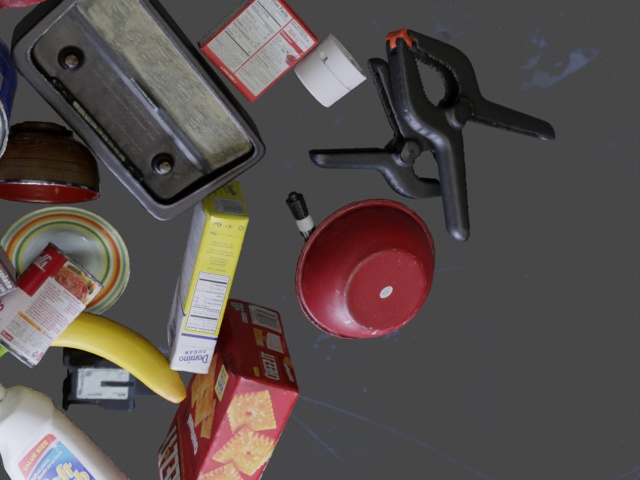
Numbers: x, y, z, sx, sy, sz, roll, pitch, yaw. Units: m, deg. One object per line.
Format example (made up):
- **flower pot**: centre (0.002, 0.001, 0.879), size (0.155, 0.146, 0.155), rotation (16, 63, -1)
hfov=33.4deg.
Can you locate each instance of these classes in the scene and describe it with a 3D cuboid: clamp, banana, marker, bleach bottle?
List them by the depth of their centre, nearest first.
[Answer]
- **clamp**: centre (0.140, -0.127, 1.052), size (0.164, 0.036, 0.210), rotation (-40, 109, -22)
- **banana**: centre (-0.225, 0.109, 1.066), size (0.197, 0.037, 0.069), rotation (13, 81, -6)
- **clamp**: centre (0.083, -0.102, 1.067), size (0.171, 0.039, 0.120), rotation (21, 105, -27)
- **marker**: centre (-0.007, 0.001, 1.110), size (0.020, 0.020, 0.121), rotation (-23, 119, 0)
- **bleach bottle**: centre (-0.287, 0.240, 1.131), size (0.102, 0.068, 0.250), rotation (-32, 123, 2)

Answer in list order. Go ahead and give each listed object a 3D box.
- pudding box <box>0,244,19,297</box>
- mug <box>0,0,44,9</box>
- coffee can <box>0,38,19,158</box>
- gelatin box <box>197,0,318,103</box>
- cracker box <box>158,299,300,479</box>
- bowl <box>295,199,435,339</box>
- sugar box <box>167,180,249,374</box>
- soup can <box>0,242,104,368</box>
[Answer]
- **pudding box**: centre (-0.331, 0.012, 0.933), size (0.090, 0.039, 0.113), rotation (-27, 119, 0)
- **mug**: centre (-0.251, -0.247, 0.895), size (0.117, 0.093, 0.081), rotation (-12, 123, -11)
- **coffee can**: centre (-0.315, -0.121, 0.914), size (0.102, 0.140, 0.103), rotation (-5, 117, -10)
- **gelatin box**: centre (-0.058, -0.186, 0.999), size (0.089, 0.030, 0.073), rotation (-41, 116, 9)
- **cracker box**: centre (-0.101, 0.191, 1.103), size (0.072, 0.164, 0.214), rotation (19, 111, -18)
- **bowl**: centre (0.058, 0.042, 1.109), size (0.162, 0.055, 0.162), rotation (-8, 115, -18)
- **sugar box**: centre (-0.114, 0.035, 1.062), size (0.048, 0.093, 0.176), rotation (8, 115, -14)
- **soup can**: centre (-0.264, 0.062, 1.013), size (0.068, 0.069, 0.102), rotation (45, 76, -27)
